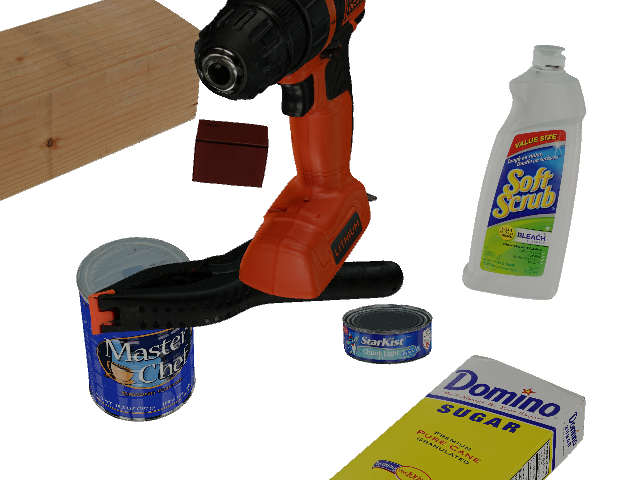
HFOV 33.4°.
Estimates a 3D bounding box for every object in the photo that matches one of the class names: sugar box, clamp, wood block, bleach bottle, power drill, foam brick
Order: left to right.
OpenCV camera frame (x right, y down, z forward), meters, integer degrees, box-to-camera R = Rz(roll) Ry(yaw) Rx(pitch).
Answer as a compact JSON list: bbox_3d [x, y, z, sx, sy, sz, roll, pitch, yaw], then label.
[{"bbox_3d":[-0.202,-0.122,0.864,0.090,0.091,0.205,36,45,27],"label":"wood block"},{"bbox_3d":[-0.097,-0.094,1.150,0.078,0.051,0.053,5,30,-4],"label":"foam brick"},{"bbox_3d":[-0.058,0.031,0.750,0.209,0.036,0.165,-15,17,-39],"label":"clamp"},{"bbox_3d":[-0.012,-0.064,0.583,0.057,0.188,0.184,15,36,18],"label":"power drill"},{"bbox_3d":[0.091,0.146,0.704,0.093,0.048,0.175,20,41,36],"label":"sugar box"},{"bbox_3d":[0.206,-0.070,1.072,0.103,0.251,0.068,9,20,15],"label":"bleach bottle"}]

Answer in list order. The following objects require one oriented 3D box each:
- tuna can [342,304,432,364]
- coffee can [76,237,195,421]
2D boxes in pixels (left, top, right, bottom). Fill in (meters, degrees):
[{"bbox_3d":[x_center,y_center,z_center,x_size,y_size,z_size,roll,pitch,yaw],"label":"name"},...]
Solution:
[{"bbox_3d":[0.064,0.089,1.020,0.086,0.034,0.086,-2,13,0],"label":"tuna can"},{"bbox_3d":[-0.168,0.082,0.988,0.103,0.140,0.103,2,39,-2],"label":"coffee can"}]
